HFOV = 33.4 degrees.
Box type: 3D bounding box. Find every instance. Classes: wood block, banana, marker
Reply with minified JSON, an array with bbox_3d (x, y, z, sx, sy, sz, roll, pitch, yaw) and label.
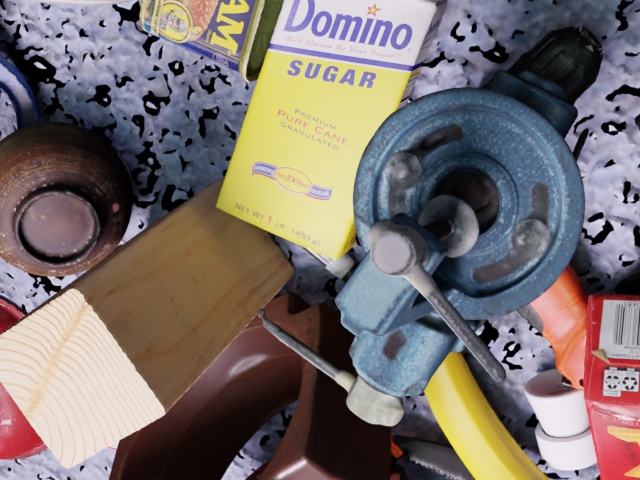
[{"bbox_3d":[-0.108,0.044,0.693,0.091,0.205,0.090,-31,98,28],"label":"wood block"},{"bbox_3d":[0.120,0.134,0.720,0.198,0.037,0.070,50,135,21],"label":"banana"},{"bbox_3d":[-0.005,0.001,0.744,0.121,0.020,0.020,40,119,2],"label":"marker"}]

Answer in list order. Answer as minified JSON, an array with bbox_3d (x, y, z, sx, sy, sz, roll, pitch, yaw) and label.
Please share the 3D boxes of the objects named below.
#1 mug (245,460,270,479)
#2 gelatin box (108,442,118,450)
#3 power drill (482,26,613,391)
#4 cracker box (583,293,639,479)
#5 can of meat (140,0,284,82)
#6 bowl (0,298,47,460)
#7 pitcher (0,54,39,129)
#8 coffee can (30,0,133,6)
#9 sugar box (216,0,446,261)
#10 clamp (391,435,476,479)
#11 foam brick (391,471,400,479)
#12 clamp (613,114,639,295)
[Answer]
[{"bbox_3d":[-0.025,0.220,0.797,0.117,0.093,0.081,-30,103,19],"label":"mug"},{"bbox_3d":[-0.146,0.125,0.840,0.073,0.030,0.089,11,113,15],"label":"gelatin box"},{"bbox_3d":[0.148,-0.013,0.660,0.187,0.057,0.185,46,122,2],"label":"power drill"},{"bbox_3d":[0.241,0.110,0.601,0.164,0.072,0.213,2,149,20],"label":"cracker box"},{"bbox_3d":[-0.061,-0.165,0.679,0.084,0.057,0.102,25,117,12],"label":"can of meat"},{"bbox_3d":[-0.290,0.124,0.880,0.162,0.055,0.162,7,113,17],"label":"bowl"},{"bbox_3d":[-0.291,-0.102,0.760,0.145,0.149,0.243,27,115,26],"label":"pitcher"},{"bbox_3d":[-0.157,-0.227,0.664,0.103,0.102,0.140,14,114,15],"label":"coffee can"},{"bbox_3d":[0.005,-0.085,0.681,0.093,0.048,0.176,23,112,9],"label":"sugar box"},{"bbox_3d":[0.111,0.223,0.742,0.210,0.036,0.164,38,81,13],"label":"clamp"},{"bbox_3d":[0.022,0.200,0.734,0.051,0.052,0.078,-7,85,55],"label":"foam brick"},{"bbox_3d":[0.243,-0.017,0.570,0.172,0.039,0.120,-3,122,17],"label":"clamp"}]
